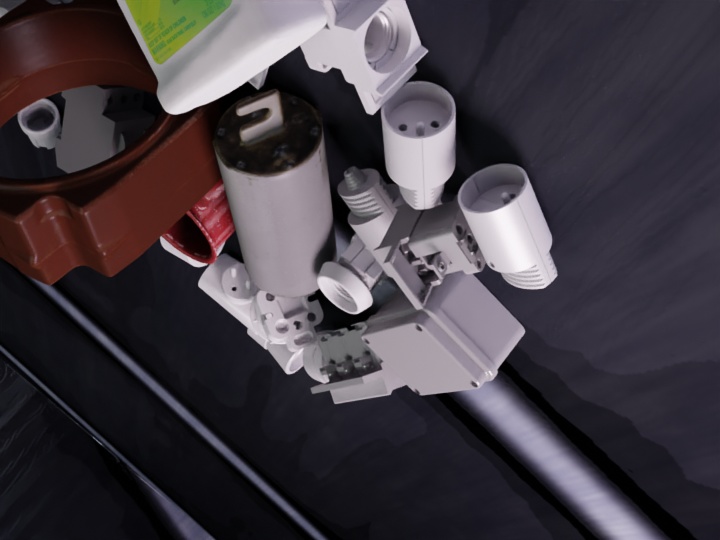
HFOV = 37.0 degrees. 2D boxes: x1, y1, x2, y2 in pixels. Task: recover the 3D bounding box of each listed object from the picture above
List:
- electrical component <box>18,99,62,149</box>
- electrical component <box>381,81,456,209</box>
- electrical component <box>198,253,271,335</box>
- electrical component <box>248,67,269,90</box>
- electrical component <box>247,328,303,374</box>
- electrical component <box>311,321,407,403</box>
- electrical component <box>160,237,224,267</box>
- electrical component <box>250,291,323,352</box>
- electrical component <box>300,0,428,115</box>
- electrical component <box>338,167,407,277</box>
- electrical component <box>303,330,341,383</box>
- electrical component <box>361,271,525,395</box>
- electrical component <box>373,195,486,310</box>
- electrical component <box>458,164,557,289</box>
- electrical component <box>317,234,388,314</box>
[{"bbox_3d":[-0.323,-0.147,1.094,0.040,0.040,0.046,38,163,7],"label":"electrical component"},{"bbox_3d":[0.037,-0.072,0.656,0.043,0.043,0.081,32,156,22],"label":"electrical component"},{"bbox_3d":[-0.116,0.018,1.053,0.077,0.043,0.079,39,161,9],"label":"electrical component"},{"bbox_3d":[-0.092,-0.160,0.674,0.079,0.063,0.121,40,157,2],"label":"electrical component"},{"bbox_3d":[-0.084,0.070,1.108,0.065,0.044,0.044,38,158,19],"label":"electrical component"},{"bbox_3d":[0.009,0.075,0.930,0.121,0.079,0.063,-24,83,65],"label":"electrical component"},{"bbox_3d":[-0.179,-0.066,0.994,0.074,0.052,0.138,28,154,29],"label":"electrical component"},{"bbox_3d":[-0.071,0.038,1.002,0.078,0.058,0.057,67,161,3],"label":"electrical component"},{"bbox_3d":[-0.004,-0.134,0.608,0.064,0.042,0.081,23,151,40],"label":"electrical component"},{"bbox_3d":[0.015,-0.039,0.750,0.043,0.043,0.081,6,139,54],"label":"electrical component"},{"bbox_3d":[-0.023,0.084,1.019,0.055,0.055,0.047,50,159,-21],"label":"electrical component"},{"bbox_3d":[0.060,0.049,0.819,0.078,0.057,0.113,45,157,-10],"label":"electrical component"},{"bbox_3d":[0.051,-0.019,0.698,0.064,0.081,0.042,-14,125,37],"label":"electrical component"},{"bbox_3d":[0.094,-0.021,0.658,0.043,0.043,0.081,18,148,44],"label":"electrical component"},{"bbox_3d":[0.000,0.000,0.827,0.048,0.055,0.066,38,157,7],"label":"electrical component"}]
